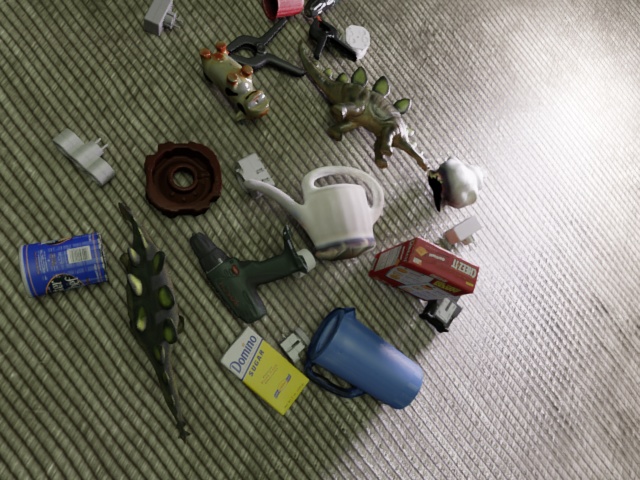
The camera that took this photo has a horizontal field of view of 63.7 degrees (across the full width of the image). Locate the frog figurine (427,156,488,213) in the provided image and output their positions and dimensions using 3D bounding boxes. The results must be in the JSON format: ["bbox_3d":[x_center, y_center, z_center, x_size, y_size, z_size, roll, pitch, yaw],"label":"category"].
[{"bbox_3d":[0.372,-0.153,1.333,0.160,0.120,0.140,-15,62,-10],"label":"frog figurine"}]

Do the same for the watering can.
[{"bbox_3d":[0.004,-0.060,1.186,0.349,0.103,0.226,-7,78,-25],"label":"watering can"}]
